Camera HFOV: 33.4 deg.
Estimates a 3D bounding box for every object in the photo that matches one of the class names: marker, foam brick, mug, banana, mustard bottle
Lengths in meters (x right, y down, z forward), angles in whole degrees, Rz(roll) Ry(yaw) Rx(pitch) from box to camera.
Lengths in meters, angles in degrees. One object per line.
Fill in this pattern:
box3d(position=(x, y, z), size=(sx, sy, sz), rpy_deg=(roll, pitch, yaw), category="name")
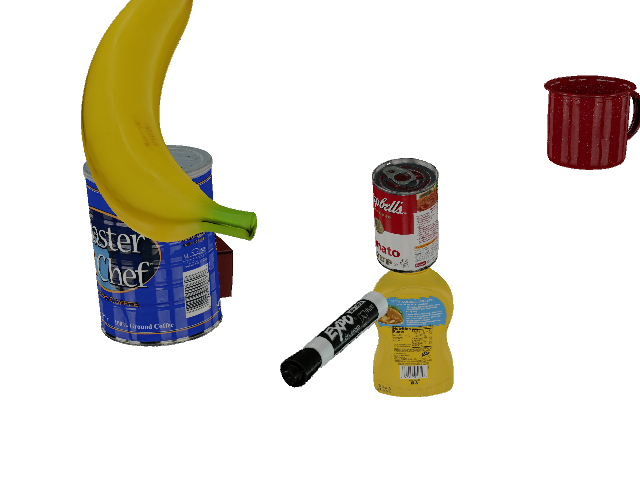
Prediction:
box3d(position=(0.010, 0.062, 0.683), size=(0.020, 0.020, 0.120), rpy_deg=(0, 19, 30), category="marker")
box3d(position=(-0.133, 0.030, 1.091), size=(0.078, 0.051, 0.053), rpy_deg=(-7, 21, -20), category="foam brick")
box3d(position=(0.291, -0.125, 1.123), size=(0.117, 0.081, 0.093), rpy_deg=(-12, 23, -25), category="mug")
box3d(position=(-0.083, -0.064, 0.522), size=(0.069, 0.198, 0.037), rpy_deg=(-6, -41, -14), category="banana")
box3d(position=(0.107, 0.088, 1.252), size=(0.096, 0.192, 0.058), rpy_deg=(-1, 23, 5), category="mustard bottle")

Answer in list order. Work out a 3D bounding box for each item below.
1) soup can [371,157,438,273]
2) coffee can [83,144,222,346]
box3d(position=(0.089, -0.026, 1.112), size=(0.068, 0.102, 0.068), rpy_deg=(-3, 35, 2), category="soup can")
box3d(position=(-0.135, 0.002, 0.874), size=(0.103, 0.140, 0.103), rpy_deg=(-2, 20, 0), category="coffee can")
